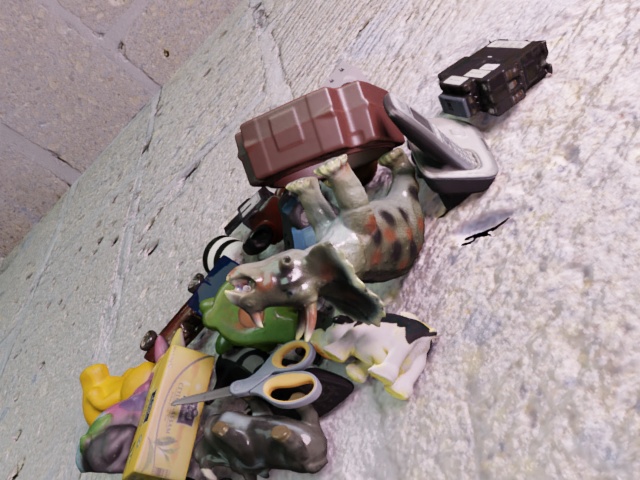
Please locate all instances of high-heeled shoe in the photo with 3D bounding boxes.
[{"bbox_3d":[-0.049,0.182,0.746,0.249,0.086,0.145,-9,18,25],"label":"high-heeled shoe"}]

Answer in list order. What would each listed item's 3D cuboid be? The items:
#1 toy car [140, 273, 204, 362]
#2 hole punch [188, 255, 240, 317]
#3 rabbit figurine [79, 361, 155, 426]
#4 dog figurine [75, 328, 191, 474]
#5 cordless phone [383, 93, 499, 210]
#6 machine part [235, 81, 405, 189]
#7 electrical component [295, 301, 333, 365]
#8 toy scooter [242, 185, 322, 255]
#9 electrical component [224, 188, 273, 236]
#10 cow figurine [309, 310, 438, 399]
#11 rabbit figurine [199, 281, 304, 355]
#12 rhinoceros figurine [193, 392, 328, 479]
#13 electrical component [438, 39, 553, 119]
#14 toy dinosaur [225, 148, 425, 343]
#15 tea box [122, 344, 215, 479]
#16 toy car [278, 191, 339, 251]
[{"bbox_3d":[-0.236,0.150,0.962,0.202,0.089,0.053,-49,28,2],"label":"toy car"},{"bbox_3d":[-0.140,0.099,0.887,0.116,0.092,0.142,25,74,45],"label":"hole punch"},{"bbox_3d":[-0.343,0.277,0.943,0.173,0.121,0.162,-32,42,28],"label":"rabbit figurine"},{"bbox_3d":[-0.266,0.245,0.834,0.108,0.191,0.219,-27,54,43],"label":"dog figurine"},{"bbox_3d":[0.137,-0.139,0.698,0.089,0.184,0.147,-39,34,27],"label":"cordless phone"},{"bbox_3d":[0.003,-0.137,0.745,0.201,0.087,0.201,-17,1,26],"label":"machine part"},{"bbox_3d":[0.002,0.125,0.753,0.063,0.021,0.094,15,70,55],"label":"electrical component"},{"bbox_3d":[-0.075,-0.042,0.968,0.184,0.075,0.135,-48,7,-14],"label":"toy scooter"},{"bbox_3d":[-0.134,-0.046,1.071,0.119,0.047,0.075,-48,32,7],"label":"electrical component"},{"bbox_3d":[0.057,0.118,0.647,0.168,0.068,0.098,12,59,51],"label":"cow figurine"},{"bbox_3d":[-0.086,0.109,0.767,0.159,0.170,0.121,-23,80,6],"label":"rabbit figurine"},{"bbox_3d":[-0.077,0.247,0.660,0.190,0.112,0.073,-13,26,28],"label":"rhinoceros figurine"},{"bbox_3d":[0.233,-0.223,0.749,0.134,0.058,0.115,-35,29,-8],"label":"electrical component"},{"bbox_3d":[0.066,-0.008,0.673,0.131,0.192,0.405,-19,0,39],"label":"toy dinosaur"},{"bbox_3d":[-0.206,0.242,0.736,0.098,0.068,0.170,-48,26,49],"label":"tea box"},{"bbox_3d":[-0.002,-0.002,0.803,0.103,0.161,0.109,-10,19,-17],"label":"toy car"}]
